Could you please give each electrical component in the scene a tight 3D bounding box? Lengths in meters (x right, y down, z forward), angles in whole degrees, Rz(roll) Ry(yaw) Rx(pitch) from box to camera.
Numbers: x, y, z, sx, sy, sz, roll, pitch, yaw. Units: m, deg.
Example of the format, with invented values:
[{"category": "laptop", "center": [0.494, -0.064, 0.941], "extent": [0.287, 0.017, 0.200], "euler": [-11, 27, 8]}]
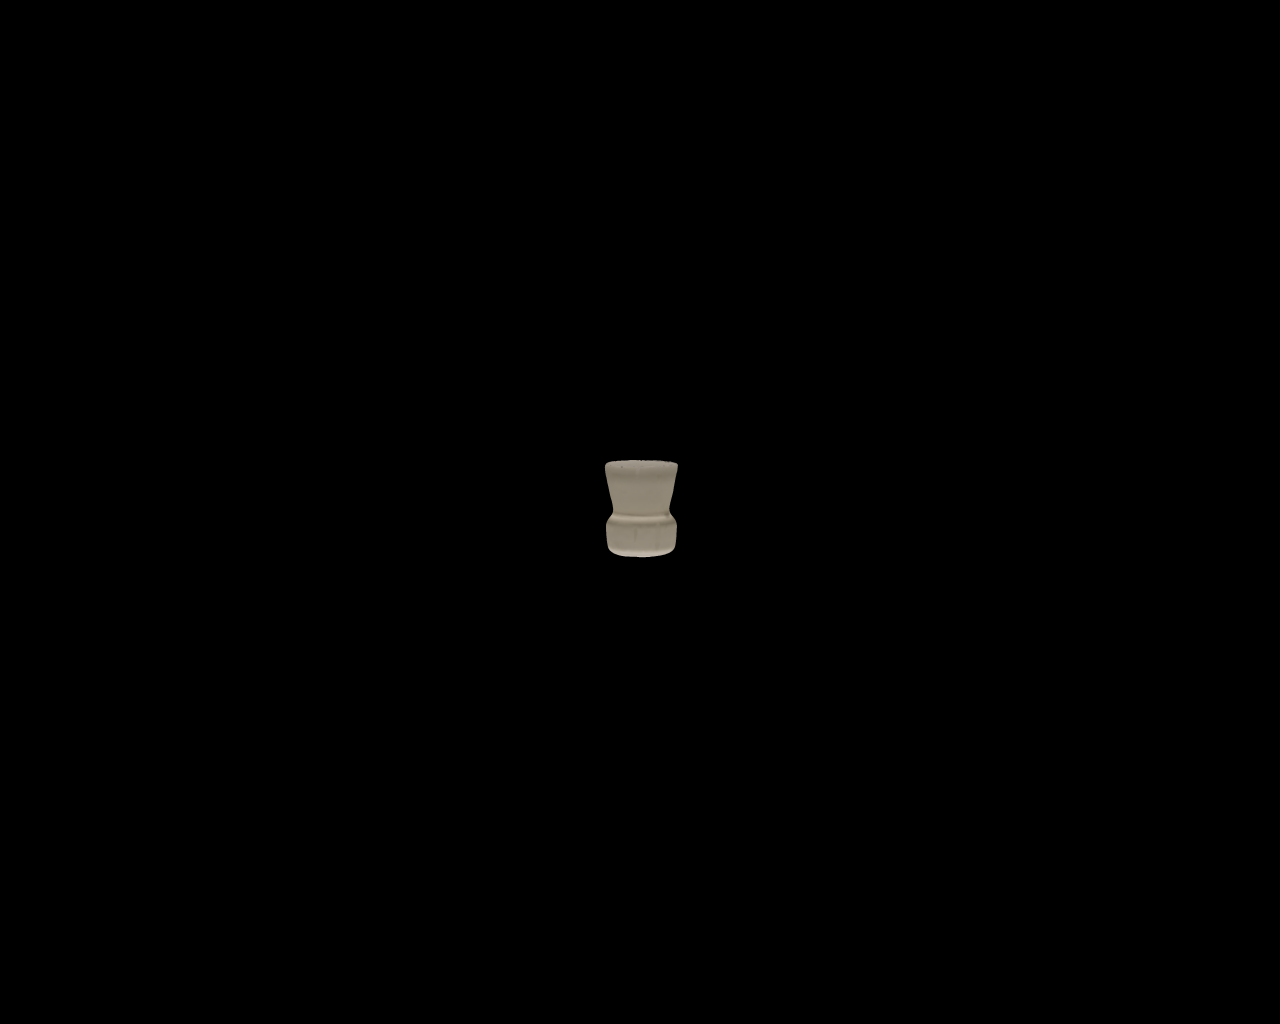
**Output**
[{"category": "electrical component", "center": [0.001, -0.003, 0.650], "extent": [0.045, 0.055, 0.045], "euler": [0, 7, 0]}]
